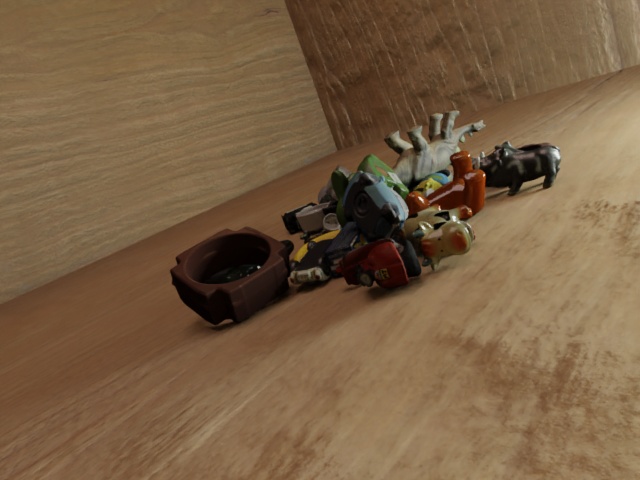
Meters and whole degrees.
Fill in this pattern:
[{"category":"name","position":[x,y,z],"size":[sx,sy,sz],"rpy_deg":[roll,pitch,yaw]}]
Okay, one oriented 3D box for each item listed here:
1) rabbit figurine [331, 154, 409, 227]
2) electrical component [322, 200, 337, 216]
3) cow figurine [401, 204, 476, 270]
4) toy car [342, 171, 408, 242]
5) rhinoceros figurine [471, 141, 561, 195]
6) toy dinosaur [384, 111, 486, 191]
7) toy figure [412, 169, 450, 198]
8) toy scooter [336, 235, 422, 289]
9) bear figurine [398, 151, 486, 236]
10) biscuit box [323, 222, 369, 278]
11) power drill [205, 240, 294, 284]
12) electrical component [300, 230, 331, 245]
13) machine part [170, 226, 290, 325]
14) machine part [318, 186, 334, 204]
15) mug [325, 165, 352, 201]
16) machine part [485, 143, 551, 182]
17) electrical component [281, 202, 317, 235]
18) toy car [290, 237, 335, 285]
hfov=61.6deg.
[{"category":"rabbit figurine","position":[0.086,-0.103,1.230],"size":[0.121,0.159,0.170],"rpy_deg":[5,-48,-47]},{"category":"electrical component","position":[0.058,-0.077,1.475],"size":[0.048,0.074,0.119],"rpy_deg":[-13,18,27]},{"category":"cow figurine","position":[0.202,-0.011,0.943],"size":[0.127,0.085,0.195],"rpy_deg":[-23,11,-11]},{"category":"toy car","position":[0.124,-0.064,1.081],"size":[0.103,0.109,0.162],"rpy_deg":[-5,42,-37]},{"category":"rhinoceros figurine","position":[0.420,-0.158,1.163],"size":[0.191,0.112,0.073],"rpy_deg":[-3,22,32]},{"category":"toy dinosaur","position":[0.252,-0.191,1.362],"size":[0.471,0.198,0.105],"rpy_deg":[-28,15,-20]},{"category":"toy figure","position":[0.258,-0.104,1.263],"size":[0.089,0.082,0.180],"rpy_deg":[-34,9,40]},{"category":"toy scooter","position":[0.093,0.043,0.916],"size":[0.135,0.075,0.184],"rpy_deg":[-20,9,2]},{"category":"bear figurine","position":[0.236,-0.087,1.120],"size":[0.196,0.131,0.120],"rpy_deg":[-14,38,4]},{"category":"biscuit box","position":[0.070,0.011,1.119],"size":[0.063,0.059,0.203],"rpy_deg":[-16,14,22]},{"category":"power drill","position":[-0.191,0.070,1.266],"size":[0.207,0.085,0.232],"rpy_deg":[-4,22,29]},{"category":"electrical component","position":[-0.003,-0.004,1.331],"size":[0.078,0.045,0.102],"rpy_deg":[-28,15,-24]},{"category":"machine part","position":[-0.175,0.067,1.070],"size":[0.201,0.087,0.202],"rpy_deg":[-33,38,-31]},{"category":"machine part","position":[0.032,-0.125,1.708],"size":[0.079,0.079,0.243],"rpy_deg":[-20,12,4]},{"category":"mug","position":[0.076,-0.134,1.426],"size":[0.080,0.107,0.110],"rpy_deg":[-59,11,35]},{"category":"machine part","position":[0.472,-0.180,1.300],"size":[0.179,0.056,0.179],"rpy_deg":[-21,12,4]},{"category":"electrical component","position":[-0.054,-0.067,1.651],"size":[0.115,0.058,0.134],"rpy_deg":[-24,13,-5]},{"category":"toy car","position":[-0.003,0.043,1.110],"size":[0.074,0.056,0.202],"rpy_deg":[-9,17,20]}]
